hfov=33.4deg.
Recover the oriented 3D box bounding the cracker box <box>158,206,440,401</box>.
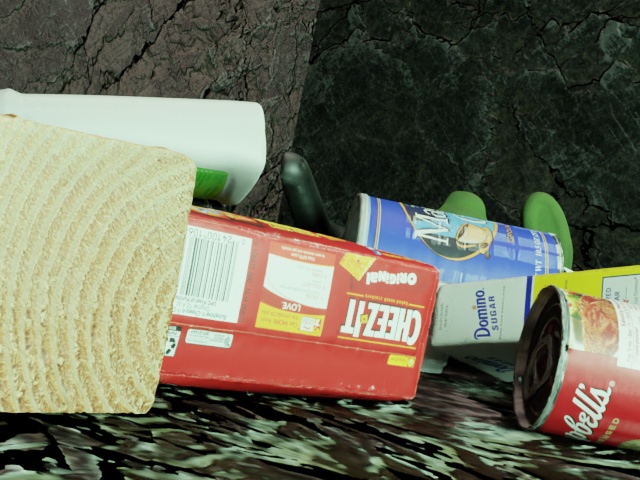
[{"bbox_3d":[-0.076,0.019,0.517,0.163,0.072,0.214,12,-1,-40],"label":"cracker box"}]

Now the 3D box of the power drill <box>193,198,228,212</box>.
[{"bbox_3d":[-0.035,0.012,0.961,0.187,0.057,0.184,14,-15,4],"label":"power drill"}]

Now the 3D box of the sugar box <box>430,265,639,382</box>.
[{"bbox_3d":[0.161,0.048,0.602,0.177,0.048,0.093,-5,-22,38],"label":"sugar box"}]

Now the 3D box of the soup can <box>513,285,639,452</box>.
[{"bbox_3d":[0.148,0.064,0.493,0.102,0.068,0.068,12,1,-4],"label":"soup can"}]

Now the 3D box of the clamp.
[{"bbox_3d":[-0.005,0.001,0.830,0.209,0.036,0.165,29,-29,-28],"label":"clamp"}]

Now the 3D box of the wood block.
[{"bbox_3d":[-0.151,-0.005,0.397,0.206,0.090,0.090,12,2,43],"label":"wood block"}]

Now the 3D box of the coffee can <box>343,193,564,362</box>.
[{"bbox_3d":[0.084,0.031,0.741,0.140,0.103,0.103,11,1,-4],"label":"coffee can"}]

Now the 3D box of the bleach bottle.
[{"bbox_3d":[-0.173,-0.073,0.813,0.250,0.068,0.103,2,-18,-20],"label":"bleach bottle"}]
